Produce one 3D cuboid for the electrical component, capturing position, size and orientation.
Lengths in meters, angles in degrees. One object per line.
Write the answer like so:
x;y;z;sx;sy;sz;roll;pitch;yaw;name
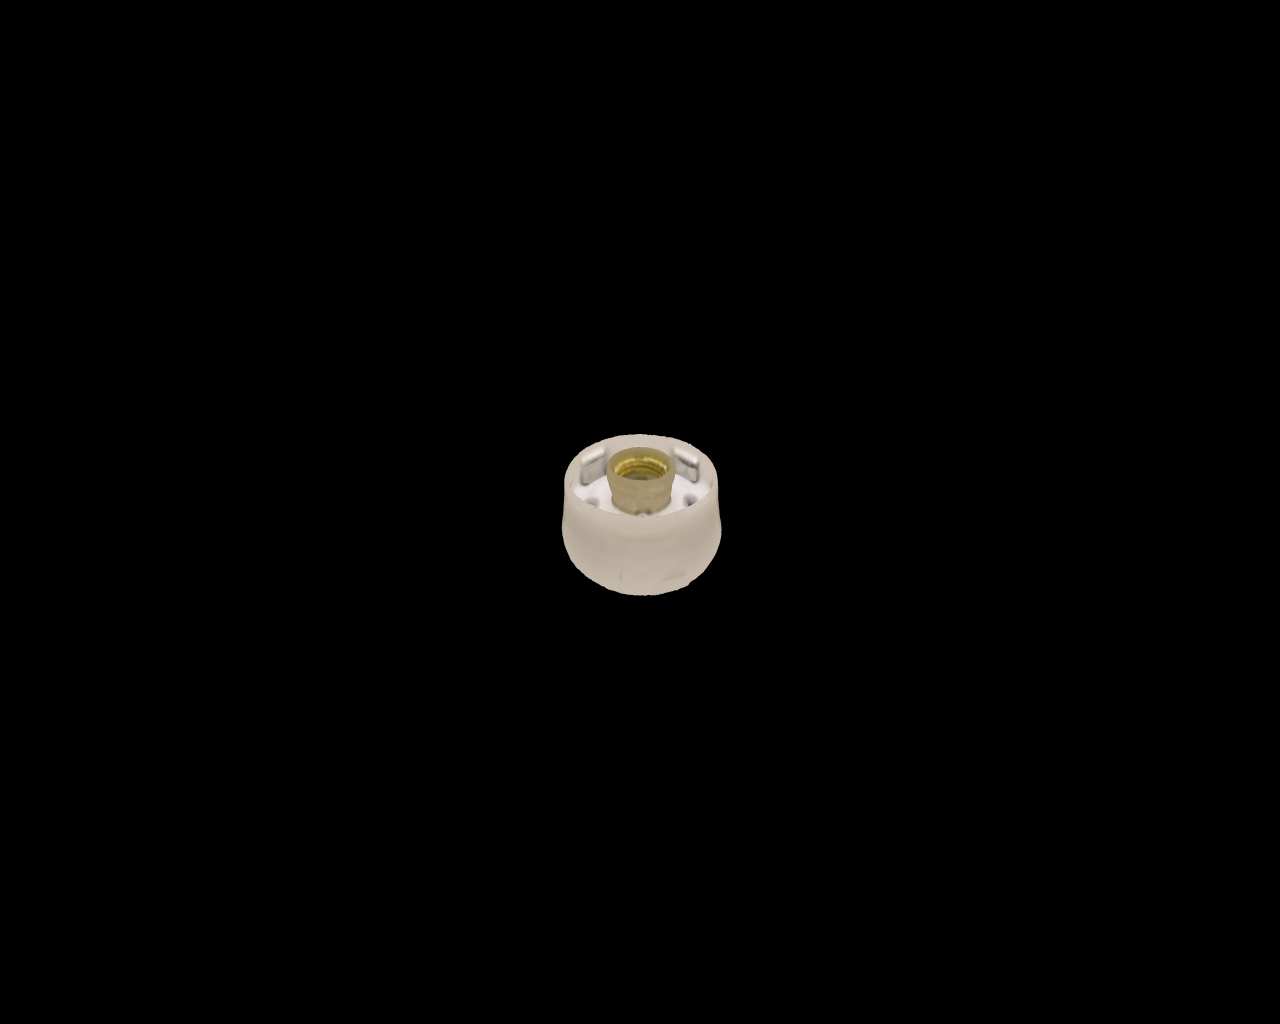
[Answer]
0.001;-0.003;0.650;0.099;0.064;0.099;0;36;0;electrical component
